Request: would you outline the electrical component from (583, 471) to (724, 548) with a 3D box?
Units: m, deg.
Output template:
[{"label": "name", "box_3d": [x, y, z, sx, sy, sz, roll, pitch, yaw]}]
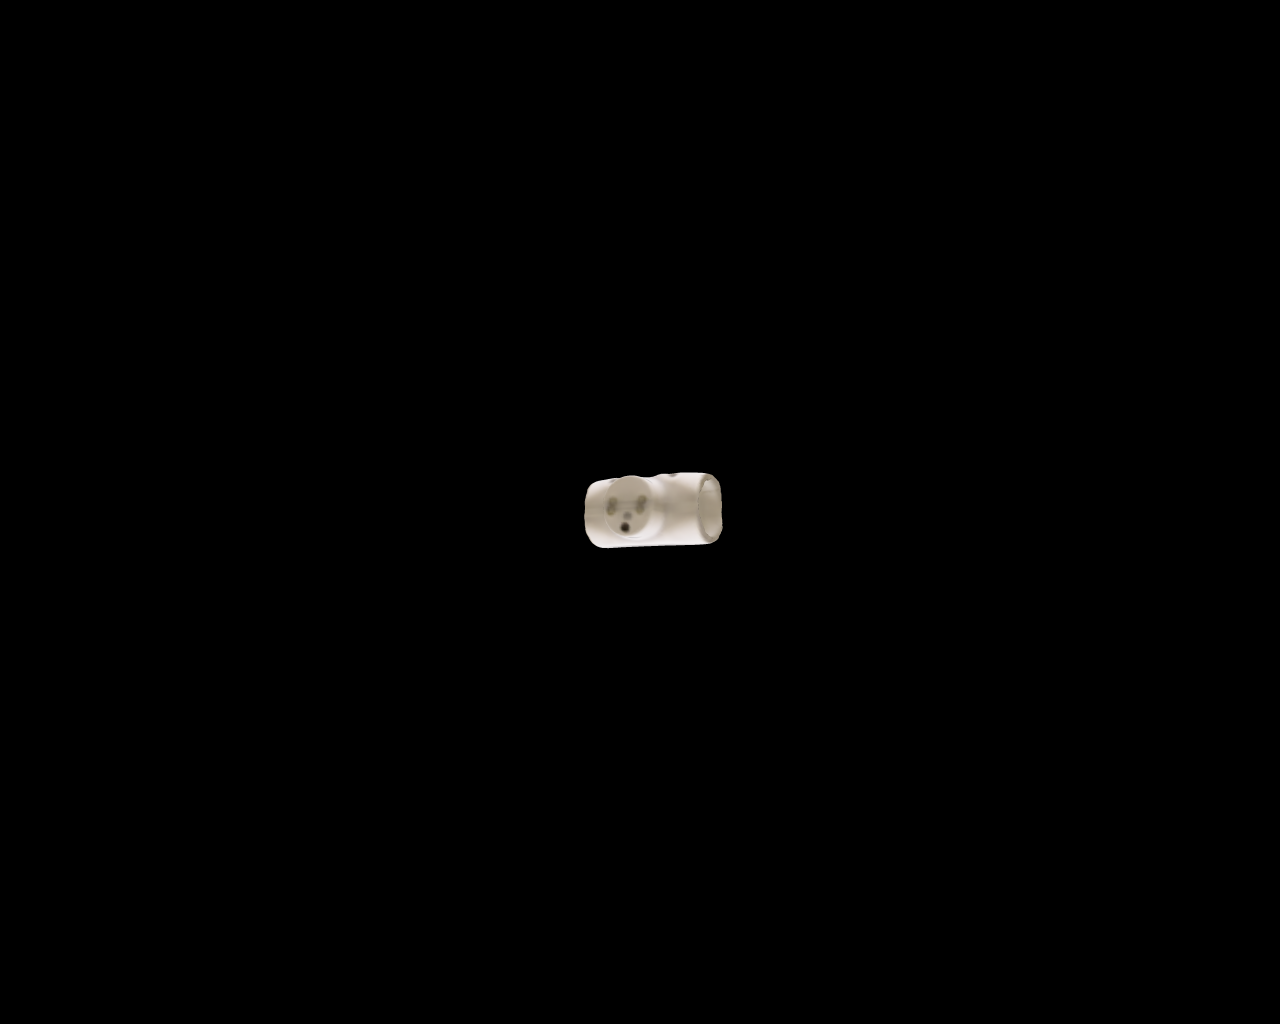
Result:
[{"label": "electrical component", "box_3d": [0.001, -0.003, 0.650, 0.077, 0.044, 0.079, -3, -7, 26]}]
